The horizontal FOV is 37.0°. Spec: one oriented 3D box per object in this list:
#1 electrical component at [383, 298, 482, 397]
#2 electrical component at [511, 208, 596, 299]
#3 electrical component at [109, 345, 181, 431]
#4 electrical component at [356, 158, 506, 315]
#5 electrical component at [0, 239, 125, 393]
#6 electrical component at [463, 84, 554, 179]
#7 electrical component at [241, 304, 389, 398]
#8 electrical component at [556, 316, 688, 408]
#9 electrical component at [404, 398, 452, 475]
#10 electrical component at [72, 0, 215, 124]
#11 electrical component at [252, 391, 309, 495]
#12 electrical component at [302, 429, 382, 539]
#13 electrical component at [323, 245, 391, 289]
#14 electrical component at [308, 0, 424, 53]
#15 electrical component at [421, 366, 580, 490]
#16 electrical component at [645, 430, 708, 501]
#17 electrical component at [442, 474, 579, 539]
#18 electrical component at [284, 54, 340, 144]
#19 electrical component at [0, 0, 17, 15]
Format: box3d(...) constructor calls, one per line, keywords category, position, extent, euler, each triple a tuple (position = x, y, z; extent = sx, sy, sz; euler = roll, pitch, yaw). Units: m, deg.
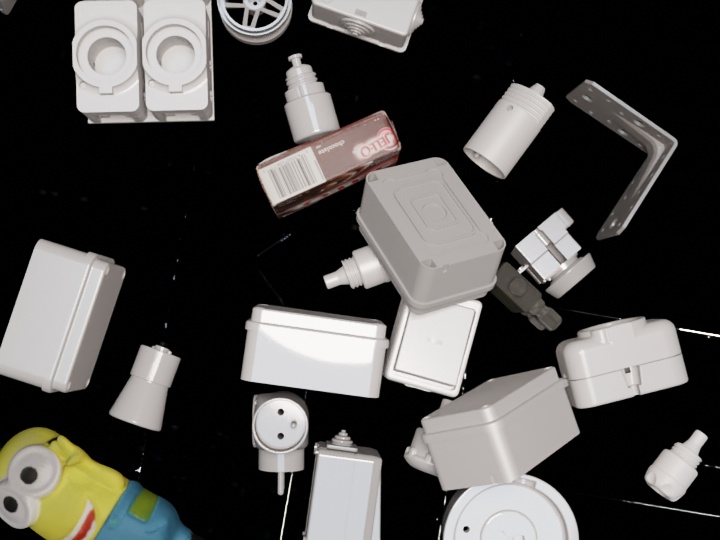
box3d(category="electrical component", position=(0.060, 0.051, 0.881), extent=(0.062, 0.061, 0.096), euler=(16, 87, -2))
box3d(category="electrical component", position=(0.162, -0.010, 0.897), extent=(0.066, 0.048, 0.055), euler=(-40, 82, -4))
box3d(category="electrical component", position=(-0.173, 0.094, 0.879), extent=(0.044, 0.044, 0.065), euler=(20, 82, -2))
box3d(category="electrical component", position=(0.054, -0.027, 0.854), extent=(0.078, 0.057, 0.113), euler=(-15, 52, -22))
box3d(category="electrical component", position=(-0.237, 0.038, 0.860), extent=(0.057, 0.078, 0.113), euler=(18, 87, 1))
box3d(category="electrical component", position=(0.128, -0.121, 0.901), extent=(0.043, 0.043, 0.081), euler=(37, 86, -1))
box3d(category="electrical component", position=(-0.036, 0.064, 0.868), extent=(0.113, 0.078, 0.057), euler=(8, 90, -2))
box3d(category="electrical component", position=(0.215, 0.074, 0.891), extent=(0.095, 0.054, 0.059), euler=(-14, 88, -3))
box3d(category="electrical component", position=(0.067, 0.138, 0.887), extent=(0.048, 0.048, 0.062), euler=(20, 80, -2))
box3d(category="electrical component", position=(-0.177, -0.219, 0.882), extent=(0.105, 0.060, 0.186), euler=(-2, 88, -3))
box3d(category="electrical component", position=(-0.063, 0.139, 0.863), extent=(0.044, 0.077, 0.079), euler=(0, 88, -2))
box3d(category="electrical component", position=(-0.010, 0.179, 0.872), extent=(0.061, 0.062, 0.096), euler=(8, 87, -2))
box3d(category="electrical component", position=(0.000, 0.000, 0.894), extent=(0.061, 0.035, 0.035), euler=(-20, 89, -1))
box3d(category="electrical component", position=(0.011, -0.241, 0.898), extent=(0.100, 0.048, 0.099), euler=(19, 87, -2))
box3d(category="electrical component", position=(0.111, 0.123, 0.849), extent=(0.113, 0.078, 0.057), euler=(-21, 92, -48))
box3d(category="electrical component", position=(0.268, 0.161, 0.900), extent=(0.035, 0.035, 0.061), euler=(40, 83, 0))
box3d(category="electrical component", position=(0.118, 0.215, 0.877), extent=(0.108, 0.060, 0.108), euler=(0, 87, -3))
box3d(category="electrical component", position=(-0.044, -0.140, 0.895), extent=(0.040, 0.040, 0.078), euler=(-16, 88, -3))
box3d(category="electrical component", position=(-0.287, -0.261, 0.861), extent=(0.048, 0.100, 0.099), euler=(28, 86, -14))
